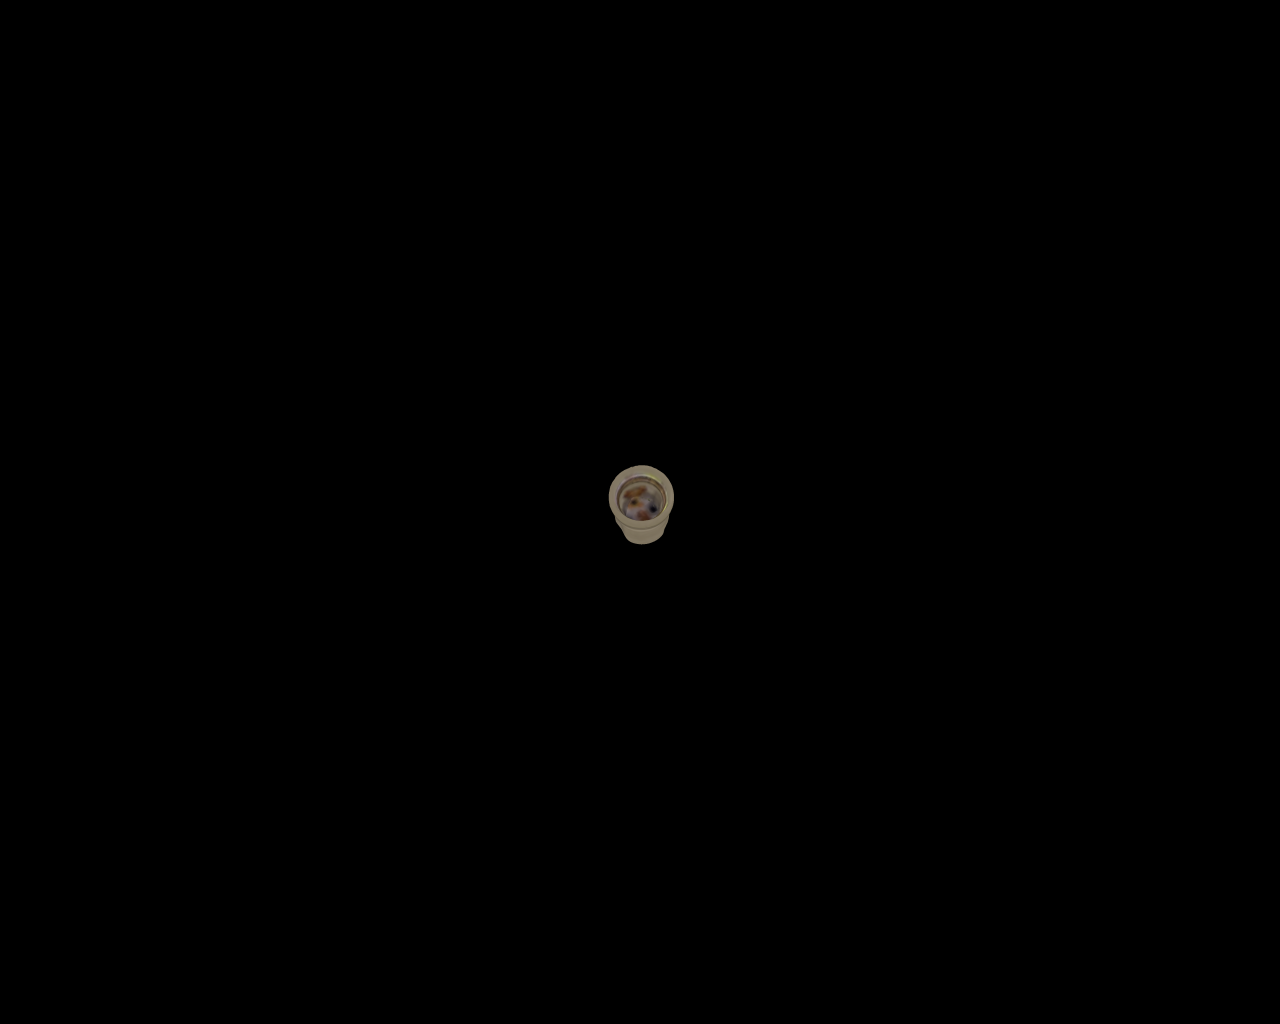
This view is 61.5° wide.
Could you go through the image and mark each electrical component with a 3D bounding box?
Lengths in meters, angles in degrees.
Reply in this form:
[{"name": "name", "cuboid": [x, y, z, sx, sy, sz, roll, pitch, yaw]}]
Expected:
[{"name": "electrical component", "cuboid": [0.001, -0.003, 0.650, 0.040, 0.040, 0.046, 0, -23, 0]}]
